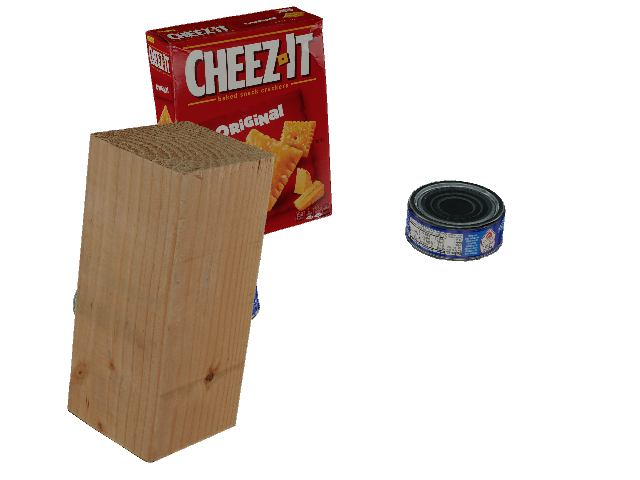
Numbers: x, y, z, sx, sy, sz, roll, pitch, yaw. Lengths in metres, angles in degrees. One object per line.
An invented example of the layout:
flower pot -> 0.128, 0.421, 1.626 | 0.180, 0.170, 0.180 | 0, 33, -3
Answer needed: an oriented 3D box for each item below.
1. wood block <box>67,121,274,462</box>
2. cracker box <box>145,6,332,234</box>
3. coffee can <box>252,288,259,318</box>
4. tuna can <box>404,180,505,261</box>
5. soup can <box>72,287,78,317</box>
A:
wood block -> -0.104, 0.032, 0.731 | 0.090, 0.206, 0.090 | 24, 24, 34
cracker box -> -0.075, -0.110, 1.060 | 0.164, 0.214, 0.072 | -15, 27, -25
coffee can -> -0.129, 0.022, 1.243 | 0.103, 0.140, 0.103 | -4, 25, 2
tuna can -> 0.117, -0.019, 0.929 | 0.086, 0.034, 0.086 | 0, 32, 0
soup can -> -0.196, 0.047, 1.047 | 0.068, 0.068, 0.102 | 0, 20, 6
